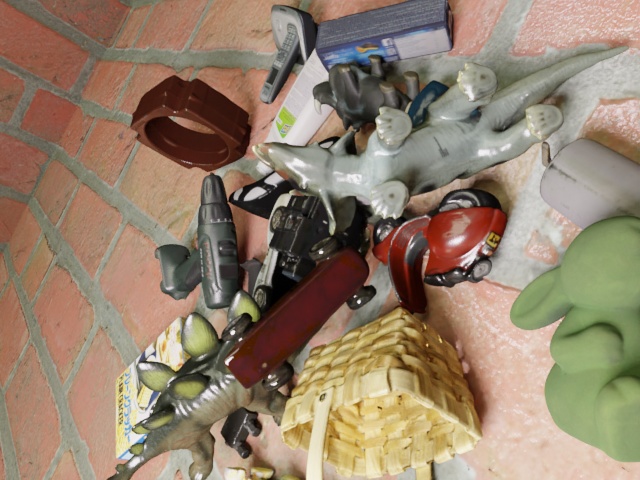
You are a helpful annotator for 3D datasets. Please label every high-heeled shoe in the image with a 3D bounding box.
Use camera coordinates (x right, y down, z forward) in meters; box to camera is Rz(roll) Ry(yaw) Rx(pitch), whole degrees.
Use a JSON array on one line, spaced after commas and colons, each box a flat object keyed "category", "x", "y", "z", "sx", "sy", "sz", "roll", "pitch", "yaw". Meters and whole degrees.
[{"category": "high-heeled shoe", "x": -0.064, "y": -0.110, "z": 0.906, "sx": 0.249, "sy": 0.086, "sz": 0.145, "roll": 12, "pitch": 76, "yaw": 45}]

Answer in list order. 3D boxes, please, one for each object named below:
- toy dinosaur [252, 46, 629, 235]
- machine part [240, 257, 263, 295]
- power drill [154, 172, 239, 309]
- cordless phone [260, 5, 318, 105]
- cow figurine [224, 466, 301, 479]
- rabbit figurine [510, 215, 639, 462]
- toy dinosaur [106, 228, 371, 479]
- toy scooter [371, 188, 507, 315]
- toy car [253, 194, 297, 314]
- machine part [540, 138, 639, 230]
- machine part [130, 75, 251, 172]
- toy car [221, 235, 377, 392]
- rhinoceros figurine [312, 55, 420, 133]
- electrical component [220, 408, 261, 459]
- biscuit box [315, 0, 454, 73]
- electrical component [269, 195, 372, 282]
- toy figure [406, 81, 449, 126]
[{"category": "toy dinosaur", "x": 0.134, "y": -0.110, "z": 0.629, "sx": 0.192, "sy": 0.405, "sz": 0.131, "roll": -169, "pitch": 60, "yaw": -84}, {"category": "machine part", "x": -0.104, "y": 0.094, "z": 0.869, "sx": 0.084, "sy": 0.039, "sz": 0.139, "roll": -42, "pitch": 45, "yaw": 36}, {"category": "power drill", "x": -0.217, "y": 0.017, "z": 0.969, "sx": 0.207, "sy": 0.086, "sz": 0.232, "roll": -20, "pitch": 78, "yaw": 40}, {"category": "cordless phone", "x": -0.076, "y": -0.359, "z": 1.057, "sx": 0.184, "sy": 0.088, "sz": 0.147, "roll": -59, "pitch": 39, "yaw": 11}, {"category": "cow figurine", "x": -0.058, "y": 0.338, "z": 0.654, "sx": 0.167, "sy": 0.068, "sz": 0.098, "roll": -7, "pitch": 69, "yaw": 49}, {"category": "rabbit figurine", "x": 0.238, "y": 0.066, "z": 0.435, "sx": 0.159, "sy": 0.121, "sz": 0.170, "roll": -176, "pitch": 84, "yaw": -81}, {"category": "toy dinosaur", "x": -0.100, "y": 0.167, "z": 0.692, "sx": 0.471, "sy": 0.198, "sz": 0.105, "roll": -40, "pitch": 48, "yaw": -9}, {"category": "toy scooter", "x": 0.130, "y": 0.023, "z": 0.620, "sx": 0.184, "sy": 0.075, "sz": 0.135, "roll": -17, "pitch": 57, "yaw": 46}, {"category": "toy car", "x": -0.049, "y": 0.033, "z": 0.791, "sx": 0.056, "sy": 0.073, "sz": 0.201, "roll": 12, "pitch": 89, "yaw": 58}, {"category": "machine part", "x": 0.282, "y": -0.022, "z": 0.475, "sx": 0.079, "sy": 0.079, "sz": 0.243, "roll": -52, "pitch": 40, "yaw": 13}, {"category": "machine part", "x": -0.258, "y": -0.230, "z": 1.087, "sx": 0.202, "sy": 0.201, "sz": 0.087, "roll": -11, "pitch": 59, "yaw": 45}, {"category": "toy car", "x": -0.023, "y": 0.081, "z": 0.608, "sx": 0.202, "sy": 0.089, "sz": 0.053, "roll": -42, "pitch": 12, "yaw": -20}, {"category": "rhinoceros figurine", "x": 0.067, "y": -0.213, "z": 0.807, "sx": 0.073, "sy": 0.111, "sz": 0.191, "roll": -34, "pitch": 45, "yaw": -30}, {"category": "electrical component", "x": -0.122, "y": 0.275, "z": 0.796, "sx": 0.094, "sy": 0.021, "sz": 0.063, "roll": 29, "pitch": 92, "yaw": 51}, {"category": "biscuit box", "x": 0.094, "y": -0.306, "z": 0.804, "sx": 0.203, "sy": 0.059, "sz": 0.063, "roll": -2, "pitch": 67, "yaw": 25}, {"category": "electrical component", "x": -0.002, "y": -0.002, "z": 0.746, "sx": 0.058, "sy": 0.115, "sz": 0.134, "roll": 10, "pitch": 77, "yaw": 55}, {"category": "toy figure", "x": 0.130, "y": -0.136, "z": 0.723, "sx": 0.154, "sy": 0.057, "sz": 0.064, "roll": -59, "pitch": 33, "yaw": 13}]
